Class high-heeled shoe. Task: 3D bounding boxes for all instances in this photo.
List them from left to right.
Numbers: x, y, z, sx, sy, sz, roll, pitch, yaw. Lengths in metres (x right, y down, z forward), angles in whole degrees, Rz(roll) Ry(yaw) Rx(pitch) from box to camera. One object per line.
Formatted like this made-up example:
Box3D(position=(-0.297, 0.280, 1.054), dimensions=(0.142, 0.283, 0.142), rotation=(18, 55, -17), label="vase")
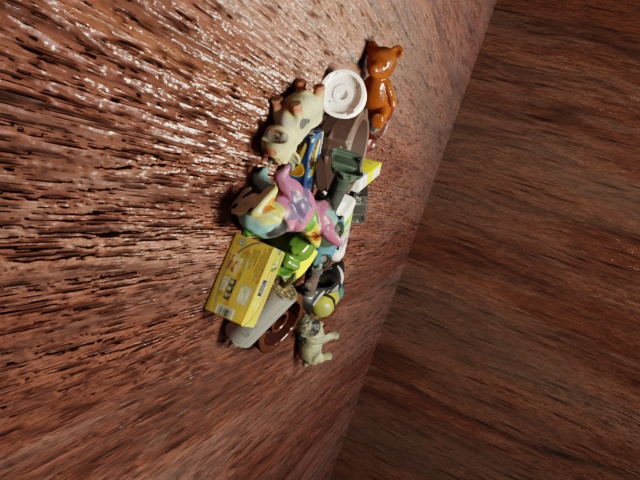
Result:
Box3D(position=(0.003, 0.119, 1.631), dimensions=(0.249, 0.086, 0.145), rotation=(-58, 153, -33), label="high-heeled shoe")

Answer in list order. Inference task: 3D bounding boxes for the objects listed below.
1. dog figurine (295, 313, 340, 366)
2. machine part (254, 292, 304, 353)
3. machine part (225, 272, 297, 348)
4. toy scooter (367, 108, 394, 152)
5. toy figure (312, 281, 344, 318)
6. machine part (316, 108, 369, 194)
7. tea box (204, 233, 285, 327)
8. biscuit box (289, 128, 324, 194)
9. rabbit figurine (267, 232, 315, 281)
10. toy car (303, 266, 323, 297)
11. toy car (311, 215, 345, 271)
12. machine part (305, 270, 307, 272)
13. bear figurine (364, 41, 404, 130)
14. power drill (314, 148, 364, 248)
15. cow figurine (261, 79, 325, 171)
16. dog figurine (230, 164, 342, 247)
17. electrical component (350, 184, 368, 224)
Box3D(position=(-0.044, 0.324, 1.718), dimensions=(0.190, 0.121, 0.172), rotation=(28, 79, -58), label="dog figurine")
Box3D(position=(-0.114, 0.200, 1.361), dimensions=(0.179, 0.056, 0.179), rotation=(-41, 150, -31), label="machine part")
Box3D(position=(-0.130, 0.156, 1.171), dimensions=(0.243, 0.079, 0.079), rotation=(-46, 170, 21), label="machine part")
Box3D(position=(0.155, -0.347, 1.575), dimensions=(0.135, 0.075, 0.183), rotation=(-15, 128, -67), label="toy scooter")
Box3D(position=(0.027, 0.181, 1.744), dimensions=(0.082, 0.089, 0.180), rotation=(59, 39, -7), label="toy figure")
Box3D(position=(0.059, -0.231, 1.366), dimensions=(0.200, 0.087, 0.201), rotation=(84, 27, -54), label="machine part")
Box3D(position=(-0.153, 0.082, 1.097), dimensions=(0.169, 0.098, 0.068), rotation=(-66, 161, -6), label="tea box")
Box3D(position=(-0.046, -0.153, 1.211), dimensions=(0.059, 0.063, 0.202), rotation=(-41, 147, -52), label="biscuit box")
Box3D(position=(-0.105, 0.045, 1.228), dimensions=(0.170, 0.121, 0.159), rotation=(-46, 164, -11), label="rabbit figurine")
Box3D(position=(-0.015, 0.085, 1.547), dimensions=(0.202, 0.053, 0.089), rotation=(-74, 176, -64), label="toy car")
Box3D(position=(-0.003, -0.004, 1.431), dimensions=(0.109, 0.103, 0.161), rotation=(167, -52, -82), label="toy car")
Box3D(position=(-0.079, 0.095, 1.430), dimensions=(0.139, 0.039, 0.084), rotation=(-50, 146, -42), label="machine part")
Box3D(position=(0.147, -0.408, 1.408), dimensions=(0.132, 0.120, 0.195), rotation=(-45, 149, -45), label="bear figurine")
Box3D(position=(0.025, -0.107, 1.241), dimensions=(0.232, 0.086, 0.207), rotation=(-89, -156, -53), label="power drill")
Box3D(position=(-0.057, -0.226, 1.073), dimensions=(0.195, 0.086, 0.127), rotation=(-54, 150, -42), label="cow figurine")
Box3D(position=(-0.054, -0.038, 1.071), dimensions=(0.219, 0.109, 0.191), rotation=(47, 57, -29), label="dog figurine")
Box3D(position=(0.119, -0.133, 1.680), dimensions=(0.134, 0.058, 0.114), rotation=(-86, 180, -48), label="electrical component")
